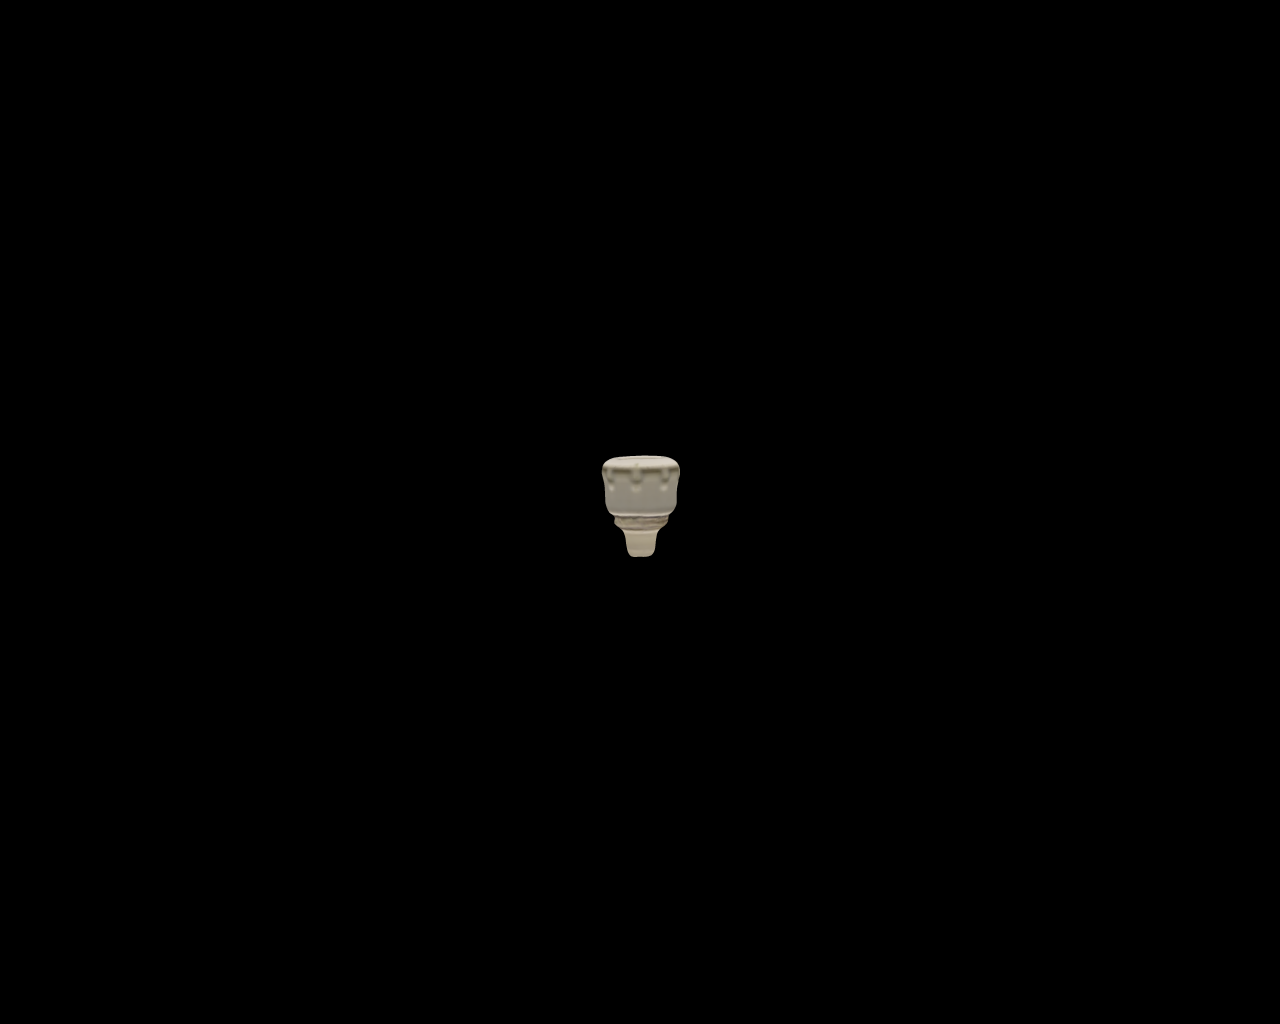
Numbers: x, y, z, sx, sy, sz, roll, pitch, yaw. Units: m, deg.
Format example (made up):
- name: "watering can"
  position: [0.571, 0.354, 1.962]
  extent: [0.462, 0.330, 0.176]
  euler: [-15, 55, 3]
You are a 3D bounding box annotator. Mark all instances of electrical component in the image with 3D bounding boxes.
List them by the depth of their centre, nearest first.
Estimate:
- name: "electrical component"
  position: [0.001, -0.003, 0.650]
  extent: [0.048, 0.062, 0.048]
  euler: [0, 7, 0]
